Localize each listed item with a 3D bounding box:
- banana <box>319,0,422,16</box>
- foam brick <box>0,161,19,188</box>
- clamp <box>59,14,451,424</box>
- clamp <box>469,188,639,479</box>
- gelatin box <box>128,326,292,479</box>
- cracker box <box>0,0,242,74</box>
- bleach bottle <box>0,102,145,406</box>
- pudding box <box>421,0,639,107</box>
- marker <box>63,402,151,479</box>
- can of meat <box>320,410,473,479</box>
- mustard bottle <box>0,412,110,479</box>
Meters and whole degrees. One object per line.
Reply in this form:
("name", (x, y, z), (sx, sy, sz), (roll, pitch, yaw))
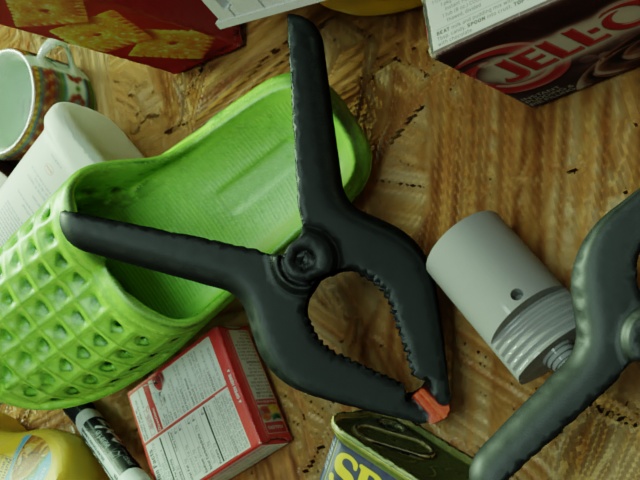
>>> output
("banana", (0.075, -0.160, 0.530), (0.198, 0.037, 0.069), (-34, 40, 29))
("foam brick", (-0.221, -0.030, 0.745), (0.078, 0.052, 0.051), (30, 104, 37))
("clamp", (-0.003, 0.001, 0.529), (0.210, 0.036, 0.164), (42, 89, 7))
("clamp", (0.145, 0.050, 0.432), (0.120, 0.039, 0.171), (23, 92, 7))
("gelatin box", (-0.066, 0.102, 0.614), (0.089, 0.030, 0.073), (-38, 63, 30))
("cracker box", (-0.143, -0.199, 0.596), (0.072, 0.213, 0.164), (-14, 75, 38))
("bleach bottle", (-0.204, 0.037, 0.685), (0.251, 0.068, 0.103), (-46, 68, 15))
("pudding box", (0.113, -0.100, 0.452), (0.114, 0.089, 0.039), (-22, 70, 35))
("marker", (-0.132, 0.125, 0.655), (0.121, 0.020, 0.020), (33, 106, 52))
("can of meat", (0.040, 0.140, 0.505), (0.102, 0.057, 0.084), (26, 104, 39))
("mustard bottle", (-0.185, 0.167, 0.684), (0.192, 0.058, 0.096), (5, 73, 40))
